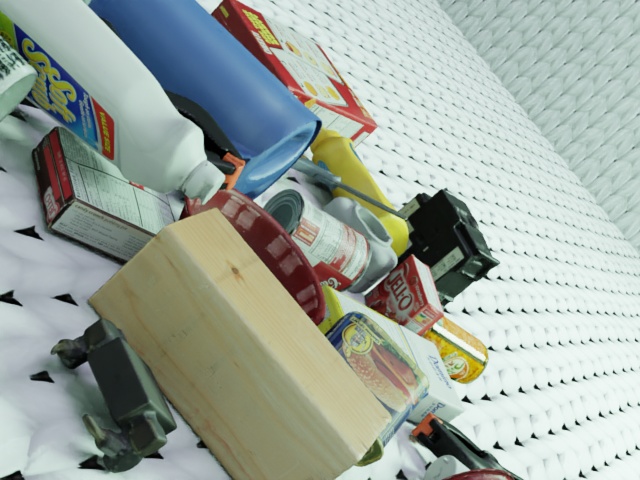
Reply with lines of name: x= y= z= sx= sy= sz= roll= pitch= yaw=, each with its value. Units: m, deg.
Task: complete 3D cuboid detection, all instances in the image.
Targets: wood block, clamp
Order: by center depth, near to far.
wood block: x=-0.055 y=0.087 z=0.773 sx=0.206 sy=0.090 sz=0.090 roll=50 pitch=21 yaw=4
clamp: x=-0.153 y=-0.116 z=0.908 sx=0.210 sy=0.036 sz=0.164 roll=30 pitch=36 yaw=-1
clamp: x=0.159 y=0.224 z=1.034 sx=0.171 sy=0.039 sz=0.120 roll=43 pitch=0 yaw=-5

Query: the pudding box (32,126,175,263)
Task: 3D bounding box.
pudding box: x=-0.166 y=-0.030 z=0.834 sx=0.113 sy=0.039 sz=0.090 roll=26 pitch=29 yaw=-41

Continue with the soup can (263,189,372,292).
soup can: x=-0.007 y=0.001 z=1.059 sx=0.102 sy=0.069 sz=0.068 roll=33 pitch=25 yaw=-35

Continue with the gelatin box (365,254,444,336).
gelatin box: x=0.087 y=0.068 z=1.122 sx=0.030 sy=0.073 sz=0.089 roll=36 pitch=24 yaw=-28

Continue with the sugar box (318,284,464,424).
sugar box: x=0.059 y=0.115 z=1.021 sx=0.176 sy=0.048 sz=0.093 roll=34 pitch=25 yaw=-41

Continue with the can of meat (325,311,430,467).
can of meat: x=0.031 y=0.121 z=0.883 sx=0.102 sy=0.058 sz=0.083 roll=48 pitch=51 yaw=-2

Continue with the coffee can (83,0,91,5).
coffee can: x=-0.273 y=-0.238 z=0.898 sx=0.140 sy=0.103 sz=0.102 roll=48 pitch=20 yaw=1

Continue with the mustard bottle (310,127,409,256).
mustard bottle: x=0.037 y=-0.066 z=1.271 sx=0.192 sy=0.058 sz=0.096 roll=59 pitch=-2 yaw=33

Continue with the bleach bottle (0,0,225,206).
bleach bottle: x=-0.172 y=-0.121 z=0.796 sx=0.251 sy=0.103 sz=0.068 roll=40 pitch=53 yaw=2

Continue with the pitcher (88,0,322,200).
pitcher: x=-0.119 y=-0.151 z=1.031 sx=0.243 sy=0.144 sz=0.149 roll=48 pitch=-23 yaw=8

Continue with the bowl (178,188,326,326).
bowl: x=-0.070 y=0.025 z=0.904 sx=0.162 sy=0.055 sz=0.162 roll=41 pitch=21 yaw=-20

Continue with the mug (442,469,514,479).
mug: x=0.128 y=0.252 z=0.873 sx=0.117 sy=0.093 sz=0.081 roll=81 pitch=-7 yaw=-51

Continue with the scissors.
scissors: x=0.007 y=-0.072 z=1.200 sx=0.202 sy=0.016 sz=0.096 roll=26 pitch=10 yaw=0

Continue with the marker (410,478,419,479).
marker: x=0.120 y=0.250 z=0.938 sx=0.121 sy=0.020 sz=0.020 roll=41 pitch=21 yaw=-19

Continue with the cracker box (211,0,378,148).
cracker box: x=-0.040 y=-0.203 z=1.359 sx=0.213 sy=0.072 sz=0.164 roll=13 pitch=39 yaw=-56
